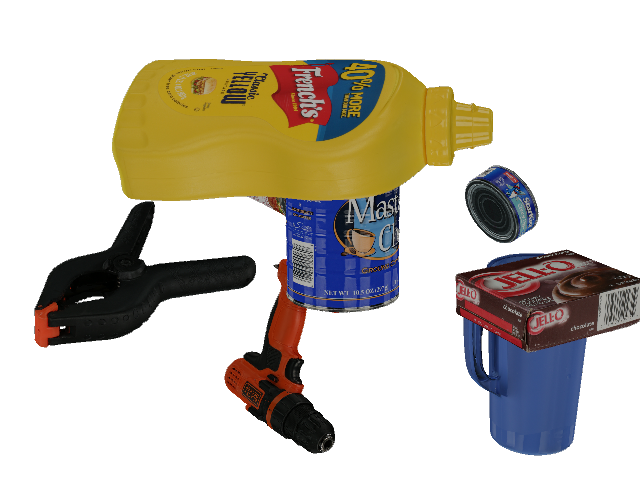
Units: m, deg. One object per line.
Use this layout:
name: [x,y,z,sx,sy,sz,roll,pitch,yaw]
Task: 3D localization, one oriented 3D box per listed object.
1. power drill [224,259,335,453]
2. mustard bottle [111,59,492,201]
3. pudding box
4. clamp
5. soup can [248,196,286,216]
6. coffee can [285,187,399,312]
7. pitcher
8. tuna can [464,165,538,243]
power drill: [-0.024,0.128,1.220,0.057,0.188,0.185,15,10,-45]
mustard bottle: [-0.006,-0.060,0.564,0.192,0.058,0.096,1,38,11]
pudding box: [0.172,0.043,0.807,0.113,0.039,0.090,-9,20,-27]
clamp: [-0.145,0.023,0.783,0.171,0.039,0.120,-21,38,-40]
soup can: [-0.048,-0.069,1.210,0.068,0.068,0.102,0,19,-41]
coffee can: [0.019,-0.019,0.944,0.103,0.140,0.103,-1,15,0]
pitcher: [0.265,0.145,1.356,0.149,0.243,0.144,5,16,18]
tuna can: [0.205,-0.040,1.217,0.033,0.086,0.086,-32,14,-24]
